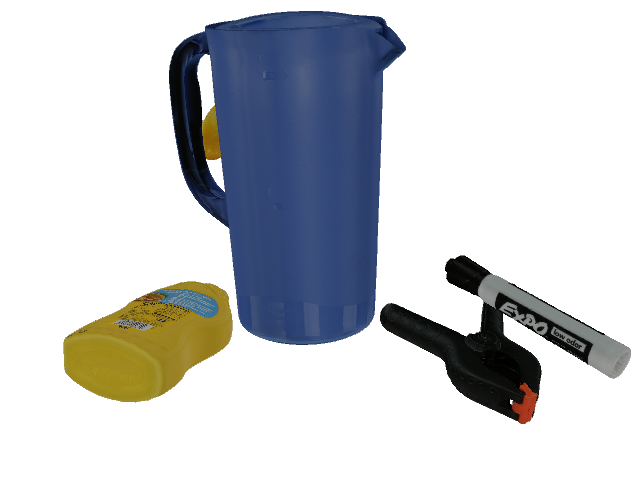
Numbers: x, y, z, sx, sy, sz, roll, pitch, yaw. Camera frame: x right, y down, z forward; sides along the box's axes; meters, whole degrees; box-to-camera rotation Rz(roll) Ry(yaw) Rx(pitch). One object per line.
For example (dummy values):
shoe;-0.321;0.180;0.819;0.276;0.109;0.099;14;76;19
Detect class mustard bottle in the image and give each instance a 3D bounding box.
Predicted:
mustard bottle;-0.132;0.078;0.931;0.096;0.058;0.191;8;18;22

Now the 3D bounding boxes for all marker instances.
marker;0.118;0.040;0.601;0.121;0.020;0.020;32;20;37

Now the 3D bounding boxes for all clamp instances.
clamp;0.143;0.093;0.922;0.120;0.039;0.172;-17;37;-26

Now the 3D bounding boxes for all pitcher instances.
pitcher;-0.025;-0.051;0.814;0.144;0.243;0.149;-8;17;-22

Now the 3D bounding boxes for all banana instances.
banana;-0.058;-0.117;1.014;0.070;0.037;0.197;42;33;22
